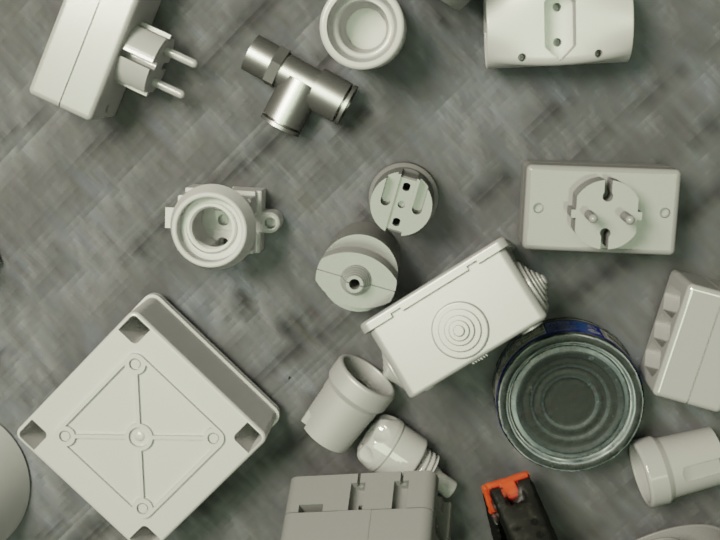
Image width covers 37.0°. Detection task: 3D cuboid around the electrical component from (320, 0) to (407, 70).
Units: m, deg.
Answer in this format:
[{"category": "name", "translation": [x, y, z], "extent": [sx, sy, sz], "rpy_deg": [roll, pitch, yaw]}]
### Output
[{"category": "electrical component", "translation": [0.003, -0.132, 0.587], "extent": [0.045, 0.055, 0.045], "rpy_deg": [1, 101, 4]}]

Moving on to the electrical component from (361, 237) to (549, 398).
[{"category": "electrical component", "translation": [0.056, 0.026, 0.592], "extent": [0.100, 0.100, 0.048], "rpy_deg": [-32, 84, 9]}]

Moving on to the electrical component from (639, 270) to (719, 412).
[{"category": "electrical component", "translation": [0.208, 0.044, 0.609], "extent": [0.077, 0.047, 0.065], "rpy_deg": [15, 101, 1]}]

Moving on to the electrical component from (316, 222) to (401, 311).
[{"category": "electrical component", "translation": [0.000, 0.000, 0.599], "extent": [0.043, 0.081, 0.043], "rpy_deg": [1, 101, 4]}]

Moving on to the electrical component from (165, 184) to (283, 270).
[{"category": "electrical component", "translation": [-0.080, -0.027, 0.612], "extent": [0.066, 0.055, 0.048], "rpy_deg": [4, 101, 3]}]

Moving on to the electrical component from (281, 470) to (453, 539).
[{"category": "electrical component", "translation": [0.004, 0.154, 0.623], "extent": [0.089, 0.055, 0.050], "rpy_deg": [-6, 139, 18]}]

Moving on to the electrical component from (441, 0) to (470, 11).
[{"category": "electrical component", "translation": [0.033, -0.183, 0.556], "extent": [0.099, 0.099, 0.064], "rpy_deg": [38, 107, -3]}]

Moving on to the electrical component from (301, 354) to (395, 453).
[{"category": "electrical component", "translation": [-0.008, 0.079, 0.636], "extent": [0.040, 0.040, 0.046], "rpy_deg": [35, 106, -3]}]

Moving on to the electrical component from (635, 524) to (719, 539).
[{"category": "electrical component", "translation": [0.177, 0.191, 0.614], "extent": [0.099, 0.099, 0.064], "rpy_deg": [-25, 92, 8]}]

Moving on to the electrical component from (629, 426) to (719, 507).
[{"category": "electrical component", "translation": [0.186, 0.114, 0.628], "extent": [0.046, 0.040, 0.040], "rpy_deg": [-14, 99, 1]}]

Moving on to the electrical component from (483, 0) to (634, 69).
[{"category": "electrical component", "translation": [0.106, -0.151, 0.581], "extent": [0.077, 0.043, 0.079], "rpy_deg": [-2, 101, 5]}]

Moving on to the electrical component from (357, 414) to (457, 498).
[{"category": "electrical component", "translation": [0.030, 0.115, 0.642], "extent": [0.061, 0.035, 0.035], "rpy_deg": [35, 101, -5]}]

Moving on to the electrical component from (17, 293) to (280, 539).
[{"category": "electrical component", "translation": [-0.123, 0.090, 0.637], "extent": [0.109, 0.056, 0.109], "rpy_deg": [44, 101, -4]}]

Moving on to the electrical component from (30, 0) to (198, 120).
[{"category": "electrical component", "translation": [-0.129, -0.122, 0.602], "extent": [0.076, 0.047, 0.083], "rpy_deg": [25, 101, -1]}]

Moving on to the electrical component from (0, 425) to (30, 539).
[{"category": "electrical component", "translation": [-0.262, 0.142, 0.665], "extent": [0.099, 0.064, 0.099], "rpy_deg": [5, 113, 11]}]

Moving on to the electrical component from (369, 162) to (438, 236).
[{"category": "electrical component", "translation": [0.024, -0.039, 0.607], "extent": [0.040, 0.046, 0.040], "rpy_deg": [1, 101, 4]}]

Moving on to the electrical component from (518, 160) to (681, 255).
[{"category": "electrical component", "translation": [0.131, -0.032, 0.585], "extent": [0.083, 0.075, 0.047], "rpy_deg": [2, 101, 4]}]
